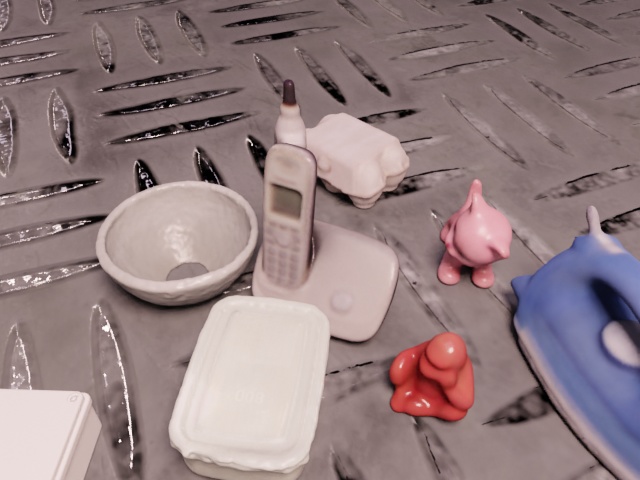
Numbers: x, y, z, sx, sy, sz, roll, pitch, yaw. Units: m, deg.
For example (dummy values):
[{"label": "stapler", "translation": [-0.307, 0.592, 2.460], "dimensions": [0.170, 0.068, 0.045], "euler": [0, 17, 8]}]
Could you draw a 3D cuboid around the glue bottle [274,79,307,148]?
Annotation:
[{"label": "glue bottle", "translation": [-0.034, -0.108, 0.675], "dimensions": [0.037, 0.173, 0.078], "euler": [-9, 44, -10]}]

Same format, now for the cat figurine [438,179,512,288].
[{"label": "cat figurine", "translation": [0.168, -0.011, 0.616], "dimensions": [0.067, 0.118, 0.128], "euler": [6, 44, 7]}]

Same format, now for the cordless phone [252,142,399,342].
[{"label": "cordless phone", "translation": [0.005, 0.002, 0.551], "dimensions": [0.147, 0.185, 0.094], "euler": [15, 46, 15]}]

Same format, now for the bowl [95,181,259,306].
[{"label": "bowl", "translation": [-0.147, 0.014, 0.617], "dimensions": [0.167, 0.075, 0.167], "euler": [0, 43, 0]}]

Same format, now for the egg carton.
[{"label": "egg carton", "translation": [0.036, -0.106, 0.750], "dimensions": [0.150, 0.069, 0.107], "euler": [32, 52, 29]}]

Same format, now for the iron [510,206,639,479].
[{"label": "iron", "translation": [0.269, 0.096, 0.487], "dimensions": [0.119, 0.141, 0.258], "euler": [-9, 44, -10]}]

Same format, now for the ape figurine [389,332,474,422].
[{"label": "ape figurine", "translation": [0.104, 0.114, 0.501], "dimensions": [0.076, 0.092, 0.077], "euler": [-27, 50, -26]}]
